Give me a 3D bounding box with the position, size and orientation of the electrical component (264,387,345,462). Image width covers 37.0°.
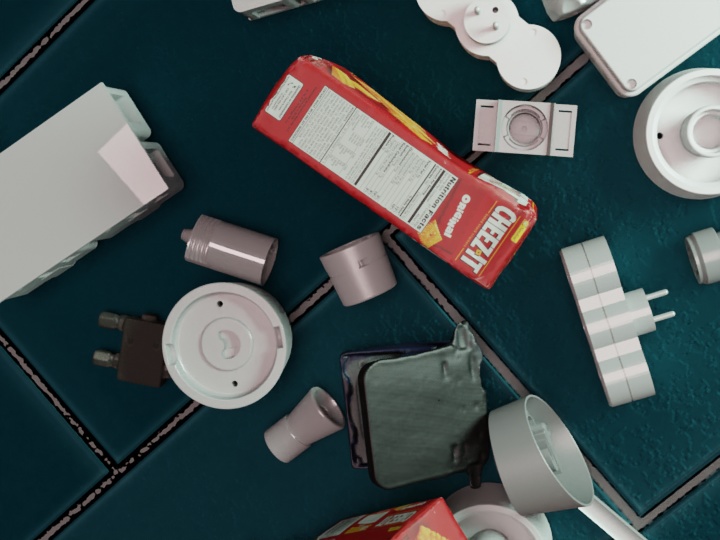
[{"bbox_3d":[-0.051,0.138,0.943,0.065,0.044,0.044,-39,89,15],"label":"electrical component"}]

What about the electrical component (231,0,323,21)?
[{"bbox_3d":[-0.039,-0.273,0.891,0.150,0.062,0.089,-14,93,9],"label":"electrical component"}]

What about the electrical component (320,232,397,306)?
[{"bbox_3d":[0.000,0.000,0.916,0.055,0.055,0.047,-22,95,10],"label":"electrical component"}]

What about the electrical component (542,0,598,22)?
[{"bbox_3d":[0.164,-0.237,0.875,0.043,0.043,0.062,-23,90,10],"label":"electrical component"}]

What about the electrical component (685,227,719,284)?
[{"bbox_3d":[0.298,-0.015,0.875,0.055,0.045,0.045,-17,93,10],"label":"electrical component"}]

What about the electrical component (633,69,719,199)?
[{"bbox_3d":[0.277,-0.110,0.861,0.108,0.060,0.108,1,95,8],"label":"electrical component"}]

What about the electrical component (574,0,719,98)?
[{"bbox_3d":[0.236,-0.199,0.861,0.113,0.057,0.078,-37,89,10],"label":"electrical component"}]

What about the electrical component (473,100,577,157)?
[{"bbox_3d":[0.134,-0.115,0.880,0.081,0.064,0.042,5,96,8],"label":"electrical component"}]

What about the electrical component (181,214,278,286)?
[{"bbox_3d":[-0.117,-0.019,0.936,0.081,0.043,0.043,18,98,6],"label":"electrical component"}]

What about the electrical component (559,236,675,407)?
[{"bbox_3d":[0.221,0.038,0.887,0.074,0.052,0.138,-18,92,10],"label":"electrical component"}]

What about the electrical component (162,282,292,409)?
[{"bbox_3d":[-0.111,0.061,0.934,0.108,0.060,0.108,1,95,8],"label":"electrical component"}]

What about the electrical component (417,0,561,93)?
[{"bbox_3d":[0.103,-0.200,0.871,0.138,0.074,0.052,41,99,3],"label":"electrical component"}]

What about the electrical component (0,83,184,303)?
[{"bbox_3d":[-0.261,-0.066,0.944,0.186,0.060,0.105,-32,90,10],"label":"electrical component"}]

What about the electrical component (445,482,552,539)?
[{"bbox_3d":[0.111,0.242,0.918,0.108,0.060,0.108,1,96,8],"label":"electrical component"}]

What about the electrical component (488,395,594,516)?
[{"bbox_3d":[0.147,0.153,0.888,0.064,0.099,0.099,-19,92,16],"label":"electrical component"}]
